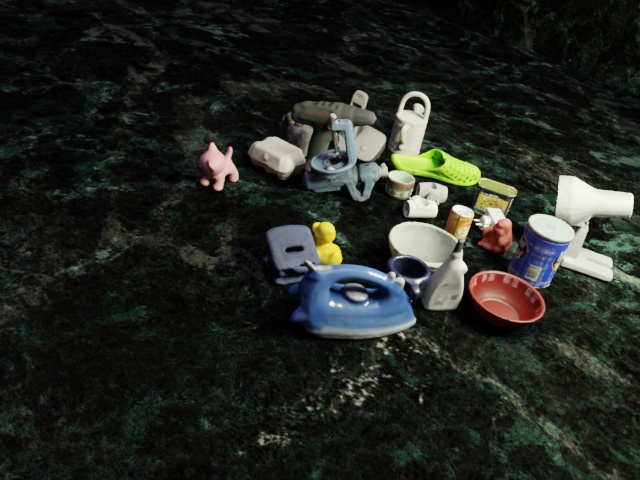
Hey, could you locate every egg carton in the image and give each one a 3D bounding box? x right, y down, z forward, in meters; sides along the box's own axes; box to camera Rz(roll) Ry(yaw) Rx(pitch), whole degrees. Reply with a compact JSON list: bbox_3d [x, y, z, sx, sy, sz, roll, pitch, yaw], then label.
[{"bbox_3d":[-0.118,-0.224,1.555,0.150,0.069,0.107,30,39,24],"label":"egg carton"}]

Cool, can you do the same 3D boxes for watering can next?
[{"bbox_3d":[0.277,-0.365,1.757,0.101,0.194,0.172,7,35,-6],"label":"watering can"}]

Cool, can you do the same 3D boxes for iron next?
[{"bbox_3d":[0.074,0.102,1.087,0.258,0.141,0.118,4,35,-11],"label":"iron"}]

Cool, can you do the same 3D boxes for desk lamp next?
[{"bbox_3d":[0.642,-0.037,1.381,0.203,0.213,0.118,20,36,13],"label":"desk lamp"}]

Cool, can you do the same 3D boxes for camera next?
[{"bbox_3d":[-0.034,-0.324,1.693,0.137,0.101,0.142,-6,38,-23],"label":"camera"}]

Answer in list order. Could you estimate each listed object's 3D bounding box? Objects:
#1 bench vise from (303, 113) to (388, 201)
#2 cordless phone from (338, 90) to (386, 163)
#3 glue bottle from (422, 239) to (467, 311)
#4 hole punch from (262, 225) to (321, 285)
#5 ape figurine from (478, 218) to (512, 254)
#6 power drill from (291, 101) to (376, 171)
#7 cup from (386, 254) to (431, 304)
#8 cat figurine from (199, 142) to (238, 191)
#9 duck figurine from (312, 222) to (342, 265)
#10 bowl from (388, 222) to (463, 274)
[{"bbox_3d":[0.071,-0.217,1.467,0.208,0.220,0.121,-3,37,-20],"label":"bench vise"},{"bbox_3d":[0.129,-0.331,1.675,0.147,0.185,0.094,30,39,25],"label":"cordless phone"},{"bbox_3d":[0.262,0.069,1.159,0.078,0.173,0.037,1,36,-14],"label":"glue bottle"},{"bbox_3d":[-0.056,0.029,1.196,0.109,0.091,0.100,-8,39,-26],"label":"hole punch"},{"bbox_3d":[0.437,-0.014,1.396,0.076,0.092,0.077,5,35,-9],"label":"ape figurine"},{"bbox_3d":[0.026,-0.279,1.552,0.229,0.208,0.076,19,36,11],"label":"power drill"},{"bbox_3d":[0.174,0.099,1.160,0.092,0.095,0.117,3,36,-11],"label":"cup"},{"bbox_3d":[-0.255,-0.190,1.427,0.067,0.118,0.128,23,37,17],"label":"cat figurine"},{"bbox_3d":[0.012,0.004,1.255,0.078,0.086,0.104,-13,41,-30],"label":"duck figurine"},{"bbox_3d":[0.228,0.034,1.285,0.167,0.075,0.167,8,35,-5],"label":"bowl"}]
